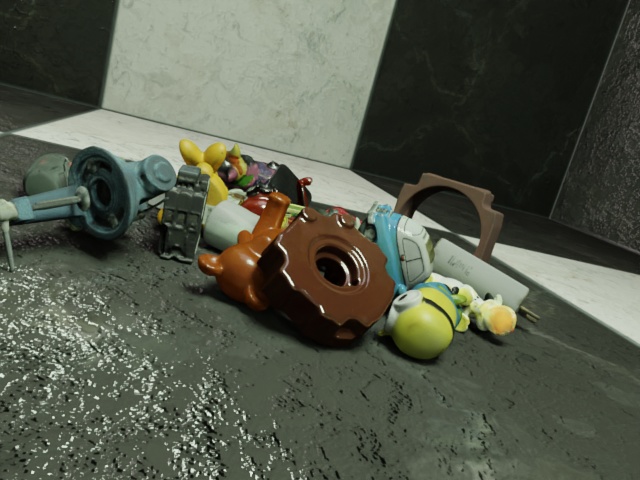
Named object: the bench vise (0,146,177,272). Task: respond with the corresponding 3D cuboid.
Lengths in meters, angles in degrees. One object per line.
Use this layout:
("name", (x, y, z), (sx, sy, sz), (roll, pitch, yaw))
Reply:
("bench vise", (-0.315, -0.051, 0.700), (0.224, 0.128, 0.240), (-5, 11, 31))

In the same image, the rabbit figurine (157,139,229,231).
("rabbit figurine", (-0.226, -0.101, 0.982), (0.122, 0.162, 0.173), (3, 18, -7))

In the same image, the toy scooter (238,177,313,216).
("toy scooter", (-0.077, -0.066, 1.056), (0.184, 0.135, 0.075), (10, 15, -17))

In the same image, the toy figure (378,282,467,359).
("toy figure", (0.150, 0.102, 0.726), (0.089, 0.082, 0.180), (24, 12, 25))

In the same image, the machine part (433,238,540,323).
("machine part", (0.263, 0.070, 0.921), (0.243, 0.079, 0.079), (34, 18, 16))

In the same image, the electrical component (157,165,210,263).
("electrical component", (-0.206, -0.045, 0.820), (0.058, 0.134, 0.115), (10, 13, -12))

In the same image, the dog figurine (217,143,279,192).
("dog figurine", (-0.168, -0.156, 1.272), (0.192, 0.108, 0.219), (12, -4, 2))

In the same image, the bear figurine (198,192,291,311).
("bear figurine", (-0.074, 0.013, 0.745), (0.120, 0.132, 0.196), (35, 10, 8))

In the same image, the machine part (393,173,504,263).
("machine part", (0.247, -0.020, 1.074), (0.201, 0.201, 0.087), (22, 11, 29))

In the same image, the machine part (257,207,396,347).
("machine part", (0.012, 0.042, 0.671), (0.179, 0.056, 0.179), (19, 47, -22))

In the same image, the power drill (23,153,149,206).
("power drill", (-0.417, -0.110, 0.979), (0.207, 0.086, 0.232), (16, 14, -12))

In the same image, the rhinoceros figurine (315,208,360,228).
("rhinoceros figurine", (-0.002, -0.003, 0.929), (0.073, 0.112, 0.190), (20, 21, 31))

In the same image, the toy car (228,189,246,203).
("toy car", (-0.184, -0.074, 1.140), (0.074, 0.056, 0.202), (18, 13, 12))

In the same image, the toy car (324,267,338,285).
("toy car", (0.050, 0.043, 0.834), (0.053, 0.089, 0.202), (15, 11, 16))

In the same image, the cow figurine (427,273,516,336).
("cow figurine", (0.229, 0.103, 0.851), (0.168, 0.068, 0.098), (23, 9, 26))

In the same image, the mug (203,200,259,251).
("mug", (-0.122, -0.010, 0.898), (0.107, 0.080, 0.109), (29, 25, 17))

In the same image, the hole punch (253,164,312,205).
("hole punch", (-0.095, -0.083, 1.157), (0.092, 0.142, 0.116), (-22, 29, 37))

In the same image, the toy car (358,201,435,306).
("toy car", (0.119, 0.022, 0.805), (0.103, 0.161, 0.109), (-4, 16, 19))
